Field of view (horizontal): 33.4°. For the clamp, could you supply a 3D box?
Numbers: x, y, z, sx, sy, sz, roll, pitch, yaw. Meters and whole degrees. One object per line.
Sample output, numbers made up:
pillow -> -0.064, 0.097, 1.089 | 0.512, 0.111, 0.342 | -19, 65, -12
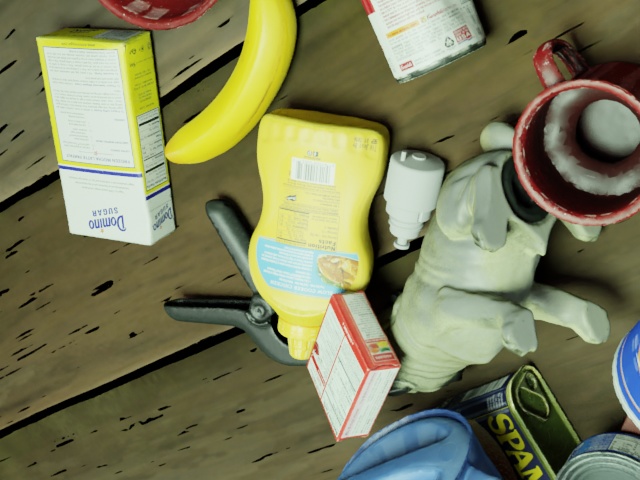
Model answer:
clamp -> -0.053, 0.058, 0.894 | 0.171, 0.039, 0.120 | 41, 124, 10

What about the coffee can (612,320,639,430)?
coffee can -> 0.252, 0.058, 0.646 | 0.103, 0.102, 0.140 | 35, 147, 13

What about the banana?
banana -> -0.064, -0.123, 0.829 | 0.070, 0.037, 0.198 | 49, 127, 28

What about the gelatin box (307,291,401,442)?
gelatin box -> 0.023, 0.094, 0.791 | 0.089, 0.030, 0.073 | 108, 148, -42

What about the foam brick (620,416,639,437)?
foam brick -> 0.237, 0.151, 0.754 | 0.053, 0.051, 0.078 | 24, 121, 22

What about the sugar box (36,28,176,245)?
sugar box -> -0.179, -0.088, 0.905 | 0.093, 0.048, 0.176 | 9, 118, 27

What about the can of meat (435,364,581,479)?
can of meat -> 0.142, 0.156, 0.810 | 0.084, 0.057, 0.102 | -29, 94, 37

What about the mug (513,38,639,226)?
mug -> 0.173, -0.075, 0.676 | 0.093, 0.081, 0.117 | -33, 92, 37

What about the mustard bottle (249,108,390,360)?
mustard bottle -> -0.005, 0.001, 0.813 | 0.096, 0.058, 0.192 | 10, 108, 11

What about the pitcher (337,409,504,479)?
pitcher -> 0.119, 0.249, 0.756 | 0.145, 0.149, 0.242 | -35, 106, 8

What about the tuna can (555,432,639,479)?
tuna can -> 0.205, 0.175, 0.729 | 0.086, 0.033, 0.086 | 13, 116, 28

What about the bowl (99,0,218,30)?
bowl -> -0.115, -0.241, 0.793 | 0.162, 0.055, 0.162 | 12, 116, 26

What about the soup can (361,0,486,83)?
soup can -> 0.062, -0.165, 0.713 | 0.069, 0.068, 0.102 | -19, 101, 35
